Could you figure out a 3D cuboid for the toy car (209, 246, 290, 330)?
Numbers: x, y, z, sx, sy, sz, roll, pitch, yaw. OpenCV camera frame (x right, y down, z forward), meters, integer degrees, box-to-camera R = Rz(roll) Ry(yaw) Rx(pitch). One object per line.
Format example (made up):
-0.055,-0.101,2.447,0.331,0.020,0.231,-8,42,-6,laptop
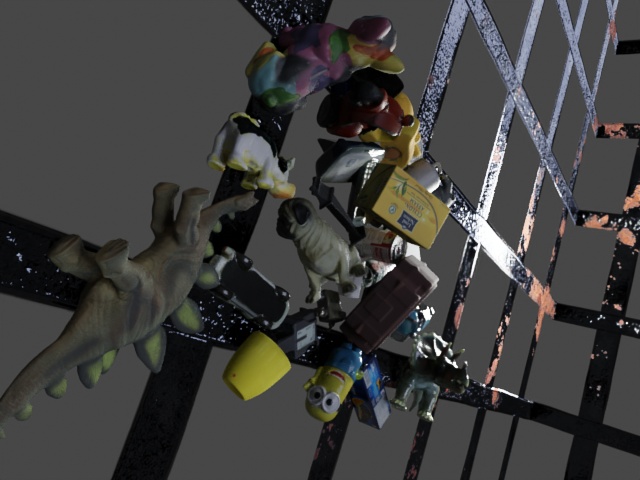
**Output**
-0.116,0.083,0.877,0.073,0.056,0.201,-59,137,-16,toy car

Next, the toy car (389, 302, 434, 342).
0.200,0.189,1.291,0.103,0.109,0.161,-60,157,13,toy car

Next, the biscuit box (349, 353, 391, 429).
0.105,0.339,1.220,0.059,0.063,0.202,-45,131,-36,biscuit box

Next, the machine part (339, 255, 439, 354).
0.146,0.129,1.095,0.201,0.087,0.201,-49,169,13,machine part

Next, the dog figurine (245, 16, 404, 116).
0.016,-0.276,0.829,0.191,0.219,0.108,-54,133,-31,dog figurine

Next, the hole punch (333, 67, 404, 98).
0.081,-0.297,1.034,0.115,0.092,0.142,51,55,-9,hole punch

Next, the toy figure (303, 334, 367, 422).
0.036,0.285,1.103,0.180,0.082,0.089,-57,142,-32,toy figure

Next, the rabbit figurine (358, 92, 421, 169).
0.164,-0.230,1.127,0.162,0.122,0.173,55,37,-47,rabbit figurine

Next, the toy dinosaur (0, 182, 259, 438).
-0.240,0.075,0.675,0.471,0.105,0.198,-40,132,-34,toy dinosaur

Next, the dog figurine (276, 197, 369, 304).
0.001,-0.004,0.987,0.172,0.121,0.190,-70,139,-74,dog figurine

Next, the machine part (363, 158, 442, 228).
0.169,-0.101,1.144,0.243,0.079,0.079,-34,127,-17,machine part

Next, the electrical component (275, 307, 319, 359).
-0.053,0.178,0.986,0.119,0.048,0.074,-24,116,-48,electrical component

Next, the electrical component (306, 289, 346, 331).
0.010,0.140,1.068,0.102,0.045,0.078,10,62,-56,electrical component

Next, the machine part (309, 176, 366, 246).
0.030,-0.053,0.966,0.138,0.039,0.084,50,11,-14,machine part

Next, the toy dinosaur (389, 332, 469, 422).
0.252,0.334,1.318,0.404,0.131,0.192,85,30,-75,toy dinosaur

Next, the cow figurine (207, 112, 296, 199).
-0.094,-0.128,0.848,0.167,0.068,0.098,30,69,-52,cow figurine

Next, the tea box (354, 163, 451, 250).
0.160,-0.064,1.035,0.169,0.068,0.098,30,86,-33,tea box

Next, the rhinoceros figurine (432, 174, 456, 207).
0.227,-0.092,1.247,0.190,0.073,0.112,-15,95,-28,rhinoceros figurine

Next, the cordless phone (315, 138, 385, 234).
0.050,-0.100,1.030,0.146,0.089,0.184,-8,109,-52,cordless phone

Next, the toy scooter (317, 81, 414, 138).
0.085,-0.219,0.947,0.135,0.184,0.075,15,81,-26,toy scooter
